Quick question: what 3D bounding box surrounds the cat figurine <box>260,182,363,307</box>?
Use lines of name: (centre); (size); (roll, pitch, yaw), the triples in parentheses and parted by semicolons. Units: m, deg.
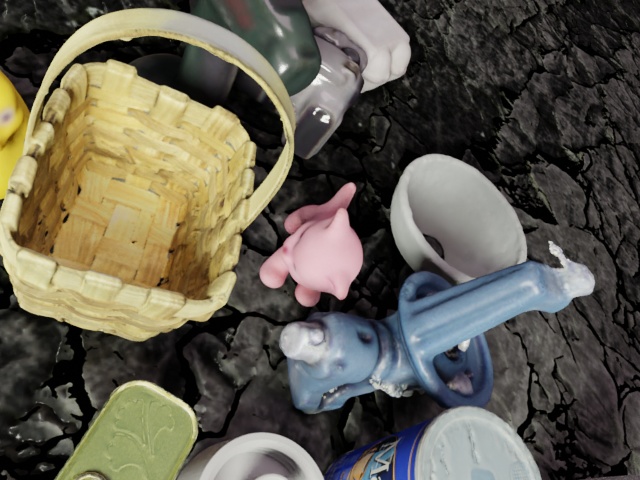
cat figurine: (0.005, 0.002, 0.504); (0.067, 0.117, 0.128); (31, 49, -12)

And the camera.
camera: (-0.025, -0.186, 0.618); (0.137, 0.100, 0.143); (30, 49, -13)

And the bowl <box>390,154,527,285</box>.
bowl: (0.137, -0.006, 0.622); (0.168, 0.074, 0.167); (16, 54, -23)

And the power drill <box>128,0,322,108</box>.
power drill: (-0.102, -0.196, 0.502); (0.076, 0.208, 0.229); (-32, 81, -41)

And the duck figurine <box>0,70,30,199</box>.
duck figurine: (-0.247, -0.093, 0.426); (0.078, 0.086, 0.104); (7, 58, -29)

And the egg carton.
egg carton: (0.046, -0.262, 0.733); (0.150, 0.069, 0.107); (49, 48, 4)

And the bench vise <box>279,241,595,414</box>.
bench vise: (0.084, 0.080, 0.435); (0.208, 0.219, 0.121); (-13, 69, -37)
